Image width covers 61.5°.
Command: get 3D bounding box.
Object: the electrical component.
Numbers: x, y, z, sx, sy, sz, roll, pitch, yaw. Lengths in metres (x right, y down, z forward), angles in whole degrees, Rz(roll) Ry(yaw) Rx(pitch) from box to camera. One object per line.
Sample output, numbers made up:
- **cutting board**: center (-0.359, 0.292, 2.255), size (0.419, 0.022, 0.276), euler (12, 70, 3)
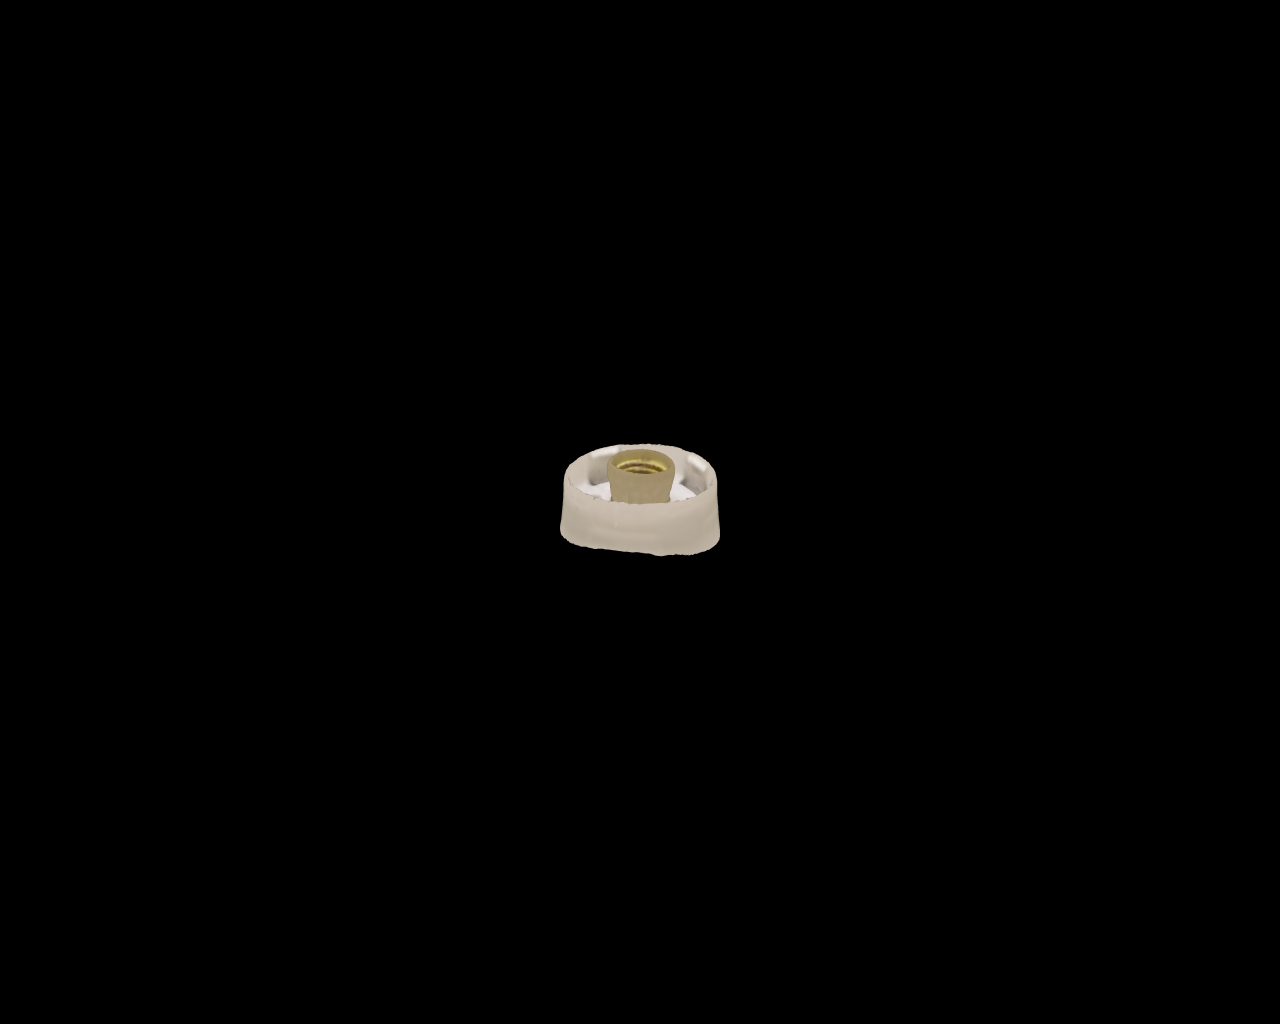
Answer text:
- **electrical component**: center (0.001, -0.003, 0.650), size (0.099, 0.064, 0.099), euler (0, 27, 0)
